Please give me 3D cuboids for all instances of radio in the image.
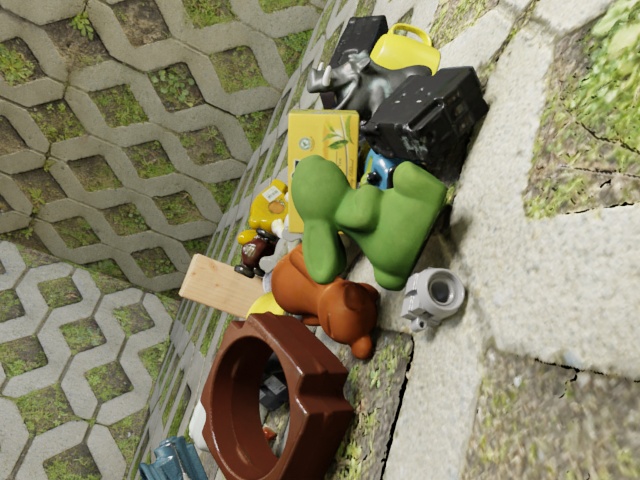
[{"bbox_3d":[0.071,-0.284,0.948,0.131,0.073,0.229,67,-147,-48],"label":"radio"}]

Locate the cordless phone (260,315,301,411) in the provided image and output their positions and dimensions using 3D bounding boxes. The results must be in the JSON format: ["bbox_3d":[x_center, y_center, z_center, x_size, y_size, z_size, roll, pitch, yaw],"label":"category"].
[{"bbox_3d":[-0.053,0.173,0.884,0.146,0.089,0.184,-49,5,49],"label":"cordless phone"}]

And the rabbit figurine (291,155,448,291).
[{"bbox_3d":[0.040,-0.026,0.612,0.159,0.170,0.121,-66,-13,9],"label":"rabbit figurine"}]

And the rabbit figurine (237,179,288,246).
[{"bbox_3d":[-0.103,-0.026,1.240,0.162,0.122,0.173,-50,-15,-19],"label":"rabbit figurine"}]

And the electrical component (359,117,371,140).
[{"bbox_3d":[0.100,-0.180,0.870,0.094,0.063,0.021,-56,15,-29],"label":"electrical component"}]

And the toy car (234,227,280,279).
[{"bbox_3d":[-0.113,0.024,0.994,0.089,0.053,0.202,-63,-2,0],"label":"toy car"}]

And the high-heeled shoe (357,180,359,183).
[{"bbox_3d":[0.010,-0.105,0.960,0.249,0.086,0.145,-10,73,62],"label":"high-heeled shoe"}]

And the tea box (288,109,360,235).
[{"bbox_3d":[0.004,-0.097,0.761,0.068,0.098,0.169,-90,0,-70],"label":"tea box"}]

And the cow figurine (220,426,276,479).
[{"bbox_3d":[-0.111,0.360,0.780,0.127,0.085,0.195,-60,19,4],"label":"cow figurine"}]

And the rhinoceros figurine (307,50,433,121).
[{"bbox_3d":[0.076,-0.219,0.790,0.073,0.190,0.112,-105,15,-64],"label":"rhinoceros figurine"}]

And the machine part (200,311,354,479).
[{"bbox_3d":[-0.061,0.210,0.686,0.202,0.087,0.200,37,110,47],"label":"machine part"}]

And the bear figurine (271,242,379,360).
[{"bbox_3d":[0.023,0.068,0.729,0.132,0.120,0.196,-29,26,-33],"label":"bear figurine"}]

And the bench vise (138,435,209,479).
[{"bbox_3d":[-0.241,0.431,0.810,0.129,0.240,0.223,-22,89,60],"label":"bench vise"}]

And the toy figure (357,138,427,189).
[{"bbox_3d":[0.092,-0.098,0.754,0.089,0.082,0.180,-62,19,18],"label":"toy figure"}]

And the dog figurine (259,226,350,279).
[{"bbox_3d":[-0.006,-0.004,0.929,0.172,0.121,0.190,-32,13,20],"label":"dog figurine"}]

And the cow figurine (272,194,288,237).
[{"bbox_3d":[-0.030,-0.054,1.100,0.098,0.068,0.167,57,130,38],"label":"cow figurine"}]

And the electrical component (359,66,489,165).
[{"bbox_3d":[0.130,-0.157,0.651,0.134,0.058,0.115,-45,32,-15],"label":"electrical component"}]
